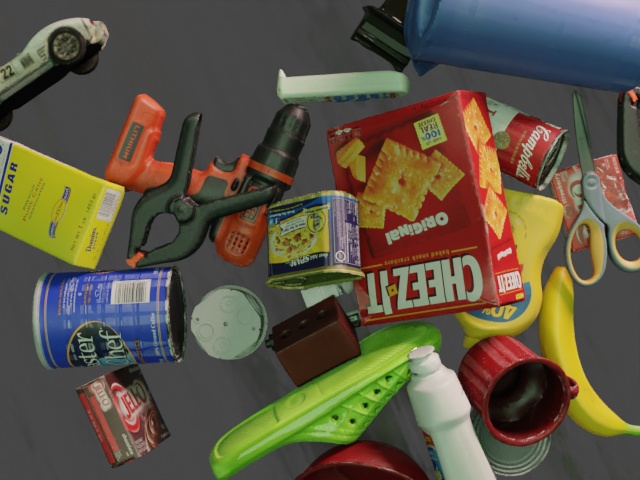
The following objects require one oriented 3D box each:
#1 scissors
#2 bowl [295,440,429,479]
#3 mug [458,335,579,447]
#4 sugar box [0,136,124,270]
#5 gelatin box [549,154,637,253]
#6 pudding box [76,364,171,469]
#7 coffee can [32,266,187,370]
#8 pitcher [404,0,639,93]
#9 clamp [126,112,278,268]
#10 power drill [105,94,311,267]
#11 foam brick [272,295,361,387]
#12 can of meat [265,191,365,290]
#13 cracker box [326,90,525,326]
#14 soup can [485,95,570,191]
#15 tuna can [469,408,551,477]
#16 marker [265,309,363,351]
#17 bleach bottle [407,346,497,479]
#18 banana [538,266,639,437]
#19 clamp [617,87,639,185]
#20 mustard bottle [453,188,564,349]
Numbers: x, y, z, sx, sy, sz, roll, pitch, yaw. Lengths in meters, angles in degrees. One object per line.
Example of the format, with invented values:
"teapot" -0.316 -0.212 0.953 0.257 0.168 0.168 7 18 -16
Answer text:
"scissors" 0.298 -0.050 1.103 0.096 0.016 0.202 6 90 2
"bowl" 0.051 0.255 1.096 0.162 0.162 0.055 12 46 3
"mug" 0.199 0.144 1.060 0.117 0.081 0.093 -3 106 -15
"sugar box" -0.297 -0.043 1.126 0.176 0.048 0.093 22 90 22
"gelatin box" 0.288 -0.038 1.128 0.073 0.030 0.089 -16 87 3
"pudding box" -0.203 0.180 1.108 0.039 0.113 0.090 -25 87 5
"coffee can" -0.217 0.081 1.117 0.140 0.103 0.103 -3 88 3
"pitcher" 0.216 -0.232 1.067 0.242 0.149 0.145 10 73 -11
"clamp" -0.128 -0.031 1.094 0.120 0.039 0.171 36 101 6
"power drill" -0.120 -0.086 1.138 0.187 0.057 0.184 24 90 4
"foam brick" -0.004 0.104 1.107 0.078 0.053 0.051 -29 118 9
"can of meat" -0.007 0.001 1.079 0.102 0.057 0.084 -12 75 36
"cracker box" 0.103 -0.029 1.082 0.164 0.071 0.214 -12 87 35
"soup can" 0.197 -0.102 1.103 0.102 0.068 0.068 28 90 22
"tuna can" 0.198 0.204 1.124 0.086 0.034 0.086 0 88 3
"marker" 0.000 0.095 1.146 0.121 0.020 0.020 -16 88 3
"bleach bottle" 0.140 0.221 1.064 0.068 0.102 0.251 -21 102 -2
"banana" 0.268 0.128 1.124 0.069 0.037 0.198 -24 88 -13
"clamp" 0.386 -0.075 1.120 0.164 0.036 0.210 -26 88 1
"mustard bottle" 0.186 0.044 1.115 0.096 0.058 0.191 14 91 21
